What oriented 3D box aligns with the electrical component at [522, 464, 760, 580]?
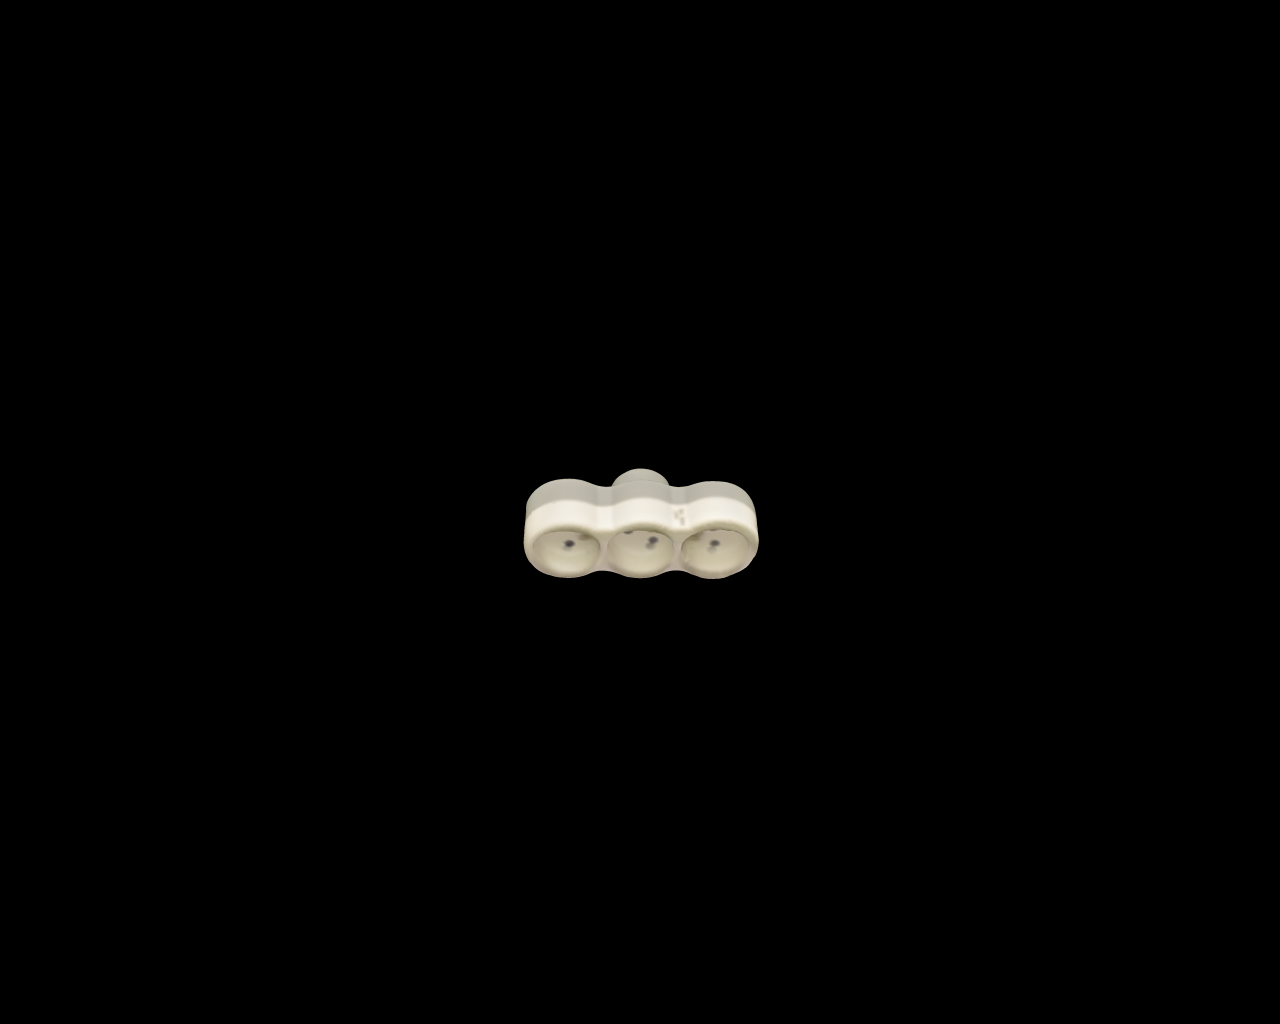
[{"bbox_3d":[0.001,-0.003,0.650,0.138,0.074,0.052,0,-43,0],"label":"electrical component"}]
